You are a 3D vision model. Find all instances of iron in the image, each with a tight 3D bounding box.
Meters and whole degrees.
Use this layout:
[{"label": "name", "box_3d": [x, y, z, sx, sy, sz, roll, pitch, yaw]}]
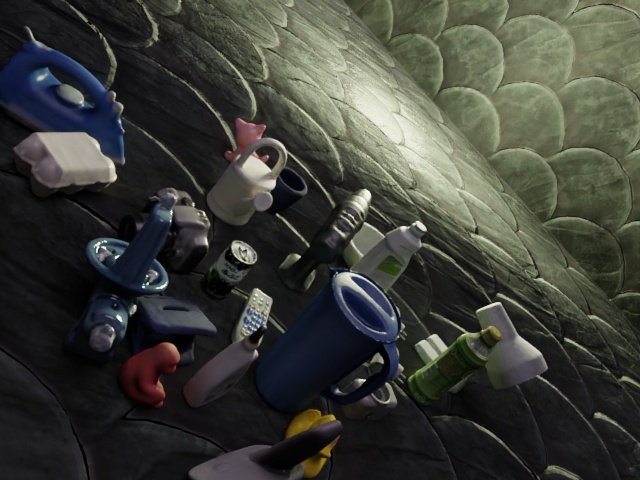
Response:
[{"label": "iron", "box_3d": [-0.439, -0.252, 1.019, 0.259, 0.141, 0.118, 32, 31, -18]}]

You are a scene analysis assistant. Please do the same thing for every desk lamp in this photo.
[{"label": "desk lamp", "box_3d": [0.351, 0.248, 1.243, 0.203, 0.213, 0.118, 53, 31, 18]}]

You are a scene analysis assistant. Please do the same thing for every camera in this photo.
[{"label": "camera", "box_3d": [-0.268, -0.027, 0.973, 0.137, 0.100, 0.143, 5, 47, -47]}]

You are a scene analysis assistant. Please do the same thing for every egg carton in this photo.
[{"label": "egg carton", "box_3d": [-0.420, -0.126, 0.951, 0.107, 0.069, 0.151, 50, 30, 13]}]

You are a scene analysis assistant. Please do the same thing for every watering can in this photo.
[{"label": "watering can", "box_3d": [-0.136, -0.122, 1.159, 0.101, 0.193, 0.172, -2, 52, -51]}]

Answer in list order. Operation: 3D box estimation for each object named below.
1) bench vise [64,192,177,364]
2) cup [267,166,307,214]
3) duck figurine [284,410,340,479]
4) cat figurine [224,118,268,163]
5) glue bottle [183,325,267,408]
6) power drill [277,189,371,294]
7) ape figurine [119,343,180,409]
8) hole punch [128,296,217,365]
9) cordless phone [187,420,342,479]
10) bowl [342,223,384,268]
[{"label": "bench vise", "box_3d": [-0.249, 0.052, 0.773, 0.122, 0.219, 0.207, 16, 38, -38]}, {"label": "cup", "box_3d": [-0.100, -0.109, 1.287, 0.118, 0.094, 0.091, 23, 35, -30]}, {"label": "duck figurine", "box_3d": [-0.004, 0.300, 0.879, 0.078, 0.086, 0.104, 31, 31, -20]}, {"label": "cat figurine", "box_3d": [-0.162, -0.216, 1.328, 0.067, 0.117, 0.127, -2, 51, -51]}, {"label": "glue bottle", "box_3d": [-0.124, 0.173, 0.812, 0.078, 0.173, 0.037, -8, 56, -54]}, {"label": "power drill", "box_3d": [0.011, 0.004, 1.158, 0.076, 0.208, 0.230, 40, 29, -4]}, {"label": "ape figurine", "box_3d": [-0.222, 0.174, 0.775, 0.076, 0.092, 0.078, 36, 30, -12]}, {"label": "hole punch", "box_3d": [-0.222, 0.121, 0.844, 0.109, 0.091, 0.101, 11, 42, -43]}, {"label": "cordless phone", "box_3d": [-0.066, 0.281, 0.728, 0.148, 0.184, 0.094, -3, 53, -52]}, {"label": "bowl", "box_3d": [0.107, 0.038, 1.365, 0.168, 0.074, 0.167, 30, 32, -21]}]
